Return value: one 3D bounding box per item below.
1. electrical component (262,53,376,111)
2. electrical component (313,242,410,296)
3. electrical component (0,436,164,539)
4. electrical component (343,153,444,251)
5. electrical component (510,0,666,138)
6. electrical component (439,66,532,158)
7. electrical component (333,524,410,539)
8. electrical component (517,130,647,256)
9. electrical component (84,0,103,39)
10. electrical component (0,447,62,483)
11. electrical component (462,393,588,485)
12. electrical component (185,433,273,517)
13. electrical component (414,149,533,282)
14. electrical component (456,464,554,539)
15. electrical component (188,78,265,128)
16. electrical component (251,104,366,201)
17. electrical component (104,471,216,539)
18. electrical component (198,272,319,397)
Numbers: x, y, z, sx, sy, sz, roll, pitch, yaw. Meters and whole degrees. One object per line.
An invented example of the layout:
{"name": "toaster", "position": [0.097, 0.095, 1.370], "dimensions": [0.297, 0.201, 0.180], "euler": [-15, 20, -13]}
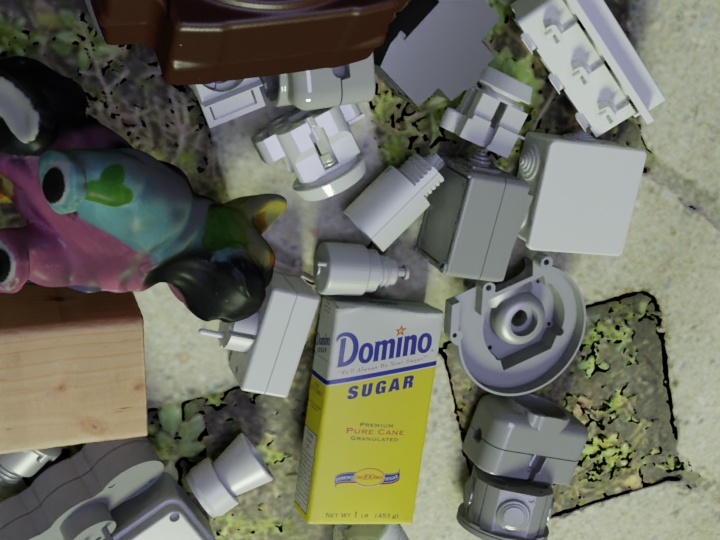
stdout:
{"name": "electrical component", "position": [-0.034, -0.143, 0.732], "dimensions": [0.059, 0.095, 0.053], "euler": [-11, 112, -16]}
{"name": "electrical component", "position": [0.000, 0.000, 0.827], "dimensions": [0.078, 0.040, 0.040], "euler": [3, 108, -21]}
{"name": "electrical component", "position": [-0.204, 0.181, 0.790], "dimensions": [0.138, 0.073, 0.052], "euler": [-35, 154, -5]}
{"name": "electrical component", "position": [0.031, -0.057, 0.816], "dimensions": [0.081, 0.043, 0.043], "euler": [-45, 117, 0]}
{"name": "electrical component", "position": [0.171, -0.165, 0.816], "dimensions": [0.063, 0.078, 0.121], "euler": [-32, 119, 18]}
{"name": "electrical component", "position": [0.100, -0.122, 0.816], "dimensions": [0.066, 0.048, 0.055], "euler": [21, 103, -22]}
{"name": "electrical component", "position": [0.012, 0.229, 0.907], "dimensions": [0.055, 0.055, 0.047], "euler": [-35, 121, -5]}
{"name": "electrical component", "position": [0.171, -0.062, 0.863], "dimensions": [0.100, 0.048, 0.099], "euler": [3, 108, -22]}
{"name": "electrical component", "position": [-0.160, -0.185, 0.699], "dimensions": [0.043, 0.043, 0.062], "euler": [-22, 114, -12]}
{"name": "electrical component", "position": [-0.252, 0.134, 0.780], "dimensions": [0.062, 0.048, 0.048], "euler": [-44, 118, 6]}
{"name": "electrical component", "position": [0.144, 0.142, 0.924], "dimensions": [0.095, 0.054, 0.059], "euler": [13, 104, -24]}
{"name": "electrical component", "position": [-0.103, 0.162, 0.845], "dimensions": [0.055, 0.045, 0.045], "euler": [-35, 117, -5]}
{"name": "electrical component", "position": [0.091, -0.045, 0.832], "dimensions": [0.061, 0.062, 0.096], "euler": [8, 106, -22]}
{"name": "electrical component", "position": [0.126, 0.202, 0.926], "dimensions": [0.080, 0.080, 0.051], "euler": [7, 101, -23]}
{"name": "electrical component", "position": [-0.100, -0.143, 0.725], "dimensions": [0.042, 0.064, 0.081], "euler": [-24, 116, -12]}
{"name": "electrical component", "position": [-0.030, -0.087, 0.775], "dimensions": [0.078, 0.058, 0.057], "euler": [-30, 113, -8]}
{"name": "electrical component", "position": [-0.172, 0.223, 0.834], "dimensions": [0.113, 0.057, 0.078], "euler": [-35, 117, -6]}
{"name": "electrical component", "position": [-0.083, 0.044, 0.808], "dimensions": [0.076, 0.047, 0.083], "euler": [13, 104, -24]}
